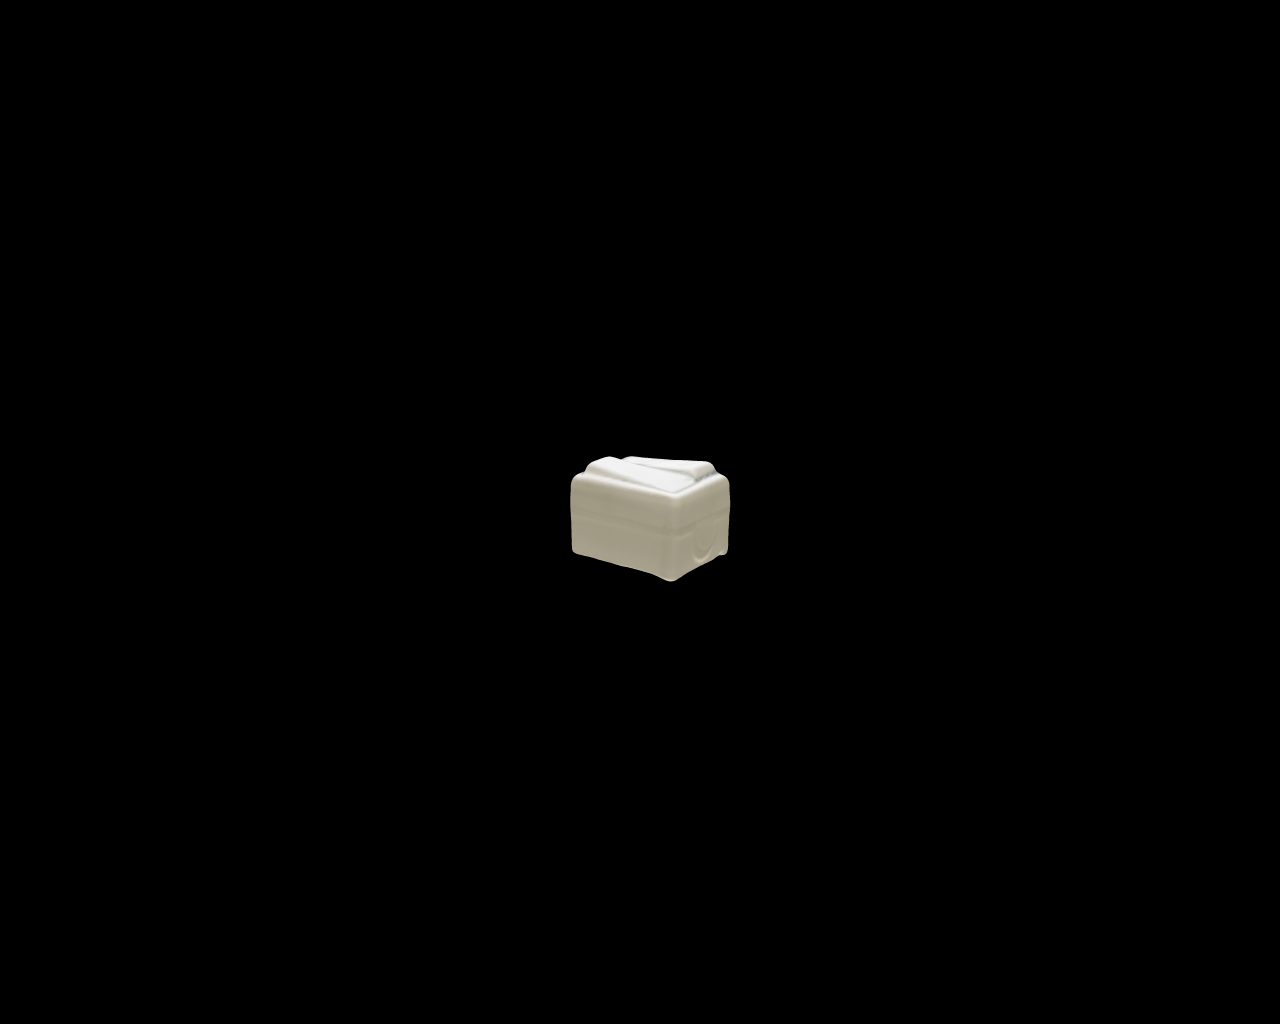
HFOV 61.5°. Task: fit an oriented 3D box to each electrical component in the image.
[{"bbox_3d":[0.001,-0.003,0.650,0.096,0.061,0.062,14,22,36],"label":"electrical component"}]
